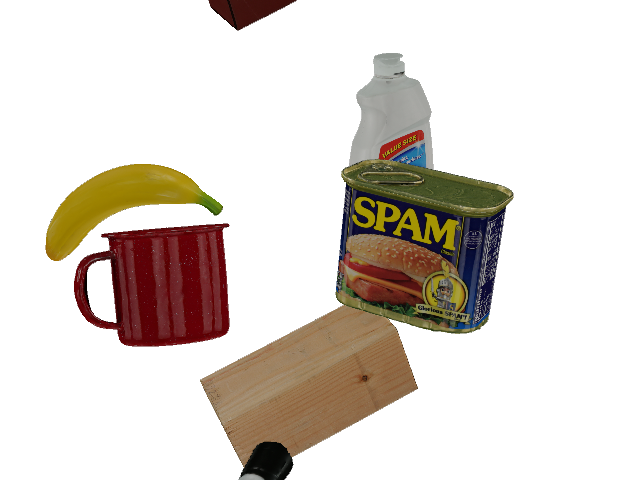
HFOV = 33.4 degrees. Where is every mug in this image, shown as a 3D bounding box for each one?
[{"bbox_3d":[-0.120,0.033,0.770,0.117,0.081,0.093,-6,2,-31],"label":"mug"}]

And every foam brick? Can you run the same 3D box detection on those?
[{"bbox_3d":[-0.059,-0.231,0.938,0.078,0.051,0.053,-31,47,-15],"label":"foam brick"}]

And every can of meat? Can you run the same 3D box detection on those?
[{"bbox_3d":[0.060,0.004,0.656,0.102,0.084,0.057,15,23,26],"label":"can of meat"}]

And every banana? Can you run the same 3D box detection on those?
[{"bbox_3d":[-0.185,-0.029,0.961,0.198,0.069,0.037,-14,17,28],"label":"banana"}]

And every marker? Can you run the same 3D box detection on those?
[{"bbox_3d":[-0.038,0.116,0.417,0.020,0.020,0.121,0,23,20],"label":"marker"}]

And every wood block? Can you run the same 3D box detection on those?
[{"bbox_3d":[-0.012,0.157,1.156,0.206,0.091,0.090,-27,30,-10],"label":"wood block"}]

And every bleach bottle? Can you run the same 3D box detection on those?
[{"bbox_3d":[0.067,-0.066,1.103,0.102,0.251,0.068,-10,22,-16],"label":"bleach bottle"}]
